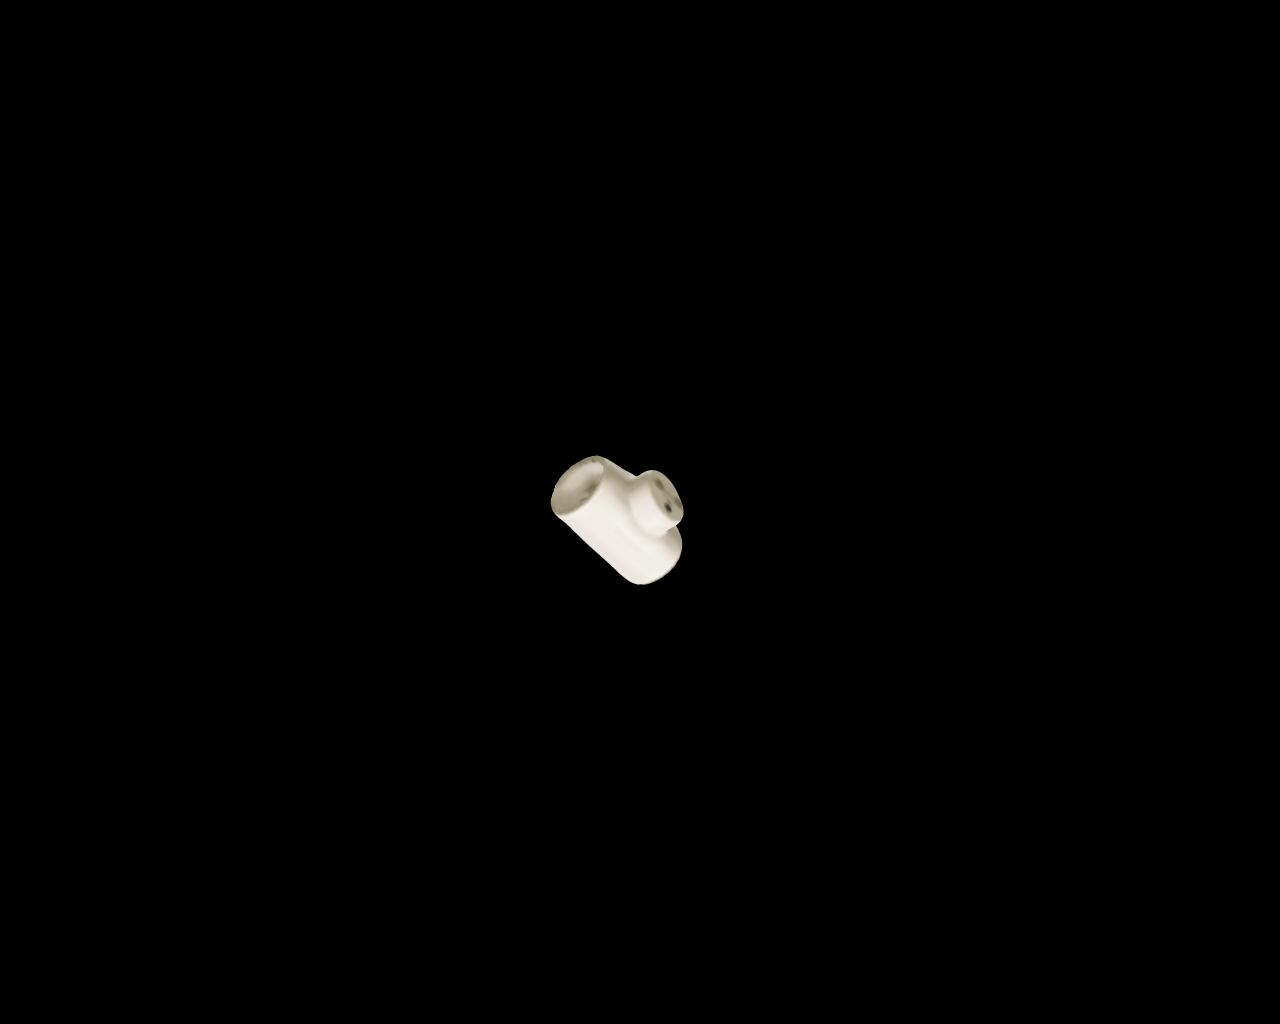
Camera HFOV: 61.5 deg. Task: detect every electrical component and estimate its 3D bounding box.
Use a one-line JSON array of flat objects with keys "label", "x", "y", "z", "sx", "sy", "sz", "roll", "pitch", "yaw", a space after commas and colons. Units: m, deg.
[{"label": "electrical component", "x": 0.001, "y": -0.003, "z": 0.650, "sx": 0.079, "sy": 0.043, "sz": 0.077, "roll": -29, "pitch": -54, "yaw": 24}]
